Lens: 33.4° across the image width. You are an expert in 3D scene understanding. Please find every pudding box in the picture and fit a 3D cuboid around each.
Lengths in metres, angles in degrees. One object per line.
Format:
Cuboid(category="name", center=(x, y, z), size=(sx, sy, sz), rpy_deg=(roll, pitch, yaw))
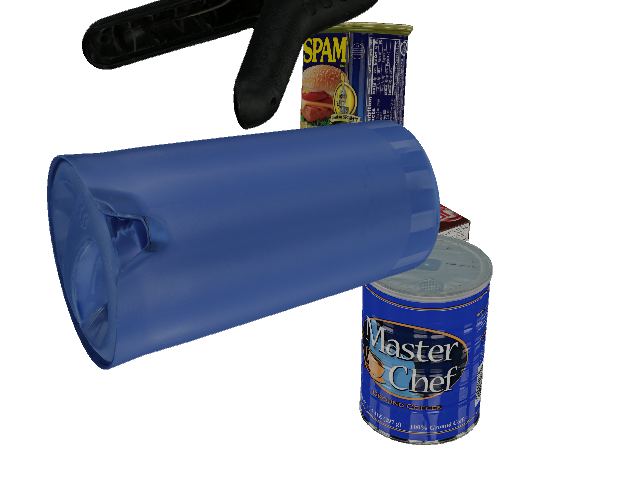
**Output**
Cuboid(category="pudding box", center=(0.149, -0.017, 1.566), size=(0.113, 0.039, 0.090), rpy_deg=(-20, 33, -29))

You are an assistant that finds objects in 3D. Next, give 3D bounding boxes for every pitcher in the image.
Cuboid(category="pitcher", center=(-0.052, -0.007, 0.708), size=(0.242, 0.145, 0.149), rpy_deg=(-13, 39, -26))

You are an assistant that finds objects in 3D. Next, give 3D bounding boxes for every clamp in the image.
Cuboid(category="clamp", center=(-0.019, -0.113, 0.524), size=(0.171, 0.039, 0.120), rpy_deg=(-36, 53, -22))

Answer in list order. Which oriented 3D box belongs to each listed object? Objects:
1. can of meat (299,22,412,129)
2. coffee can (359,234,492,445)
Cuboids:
Cuboid(category="can of meat", center=(0.024, -0.123, 0.822), size=(0.057, 0.084, 0.102), rpy_deg=(-2, 9, -29))
Cuboid(category="coffee can", center=(0.084, 0.079, 0.869), size=(0.103, 0.140, 0.103), rpy_deg=(0, 27, 0))
